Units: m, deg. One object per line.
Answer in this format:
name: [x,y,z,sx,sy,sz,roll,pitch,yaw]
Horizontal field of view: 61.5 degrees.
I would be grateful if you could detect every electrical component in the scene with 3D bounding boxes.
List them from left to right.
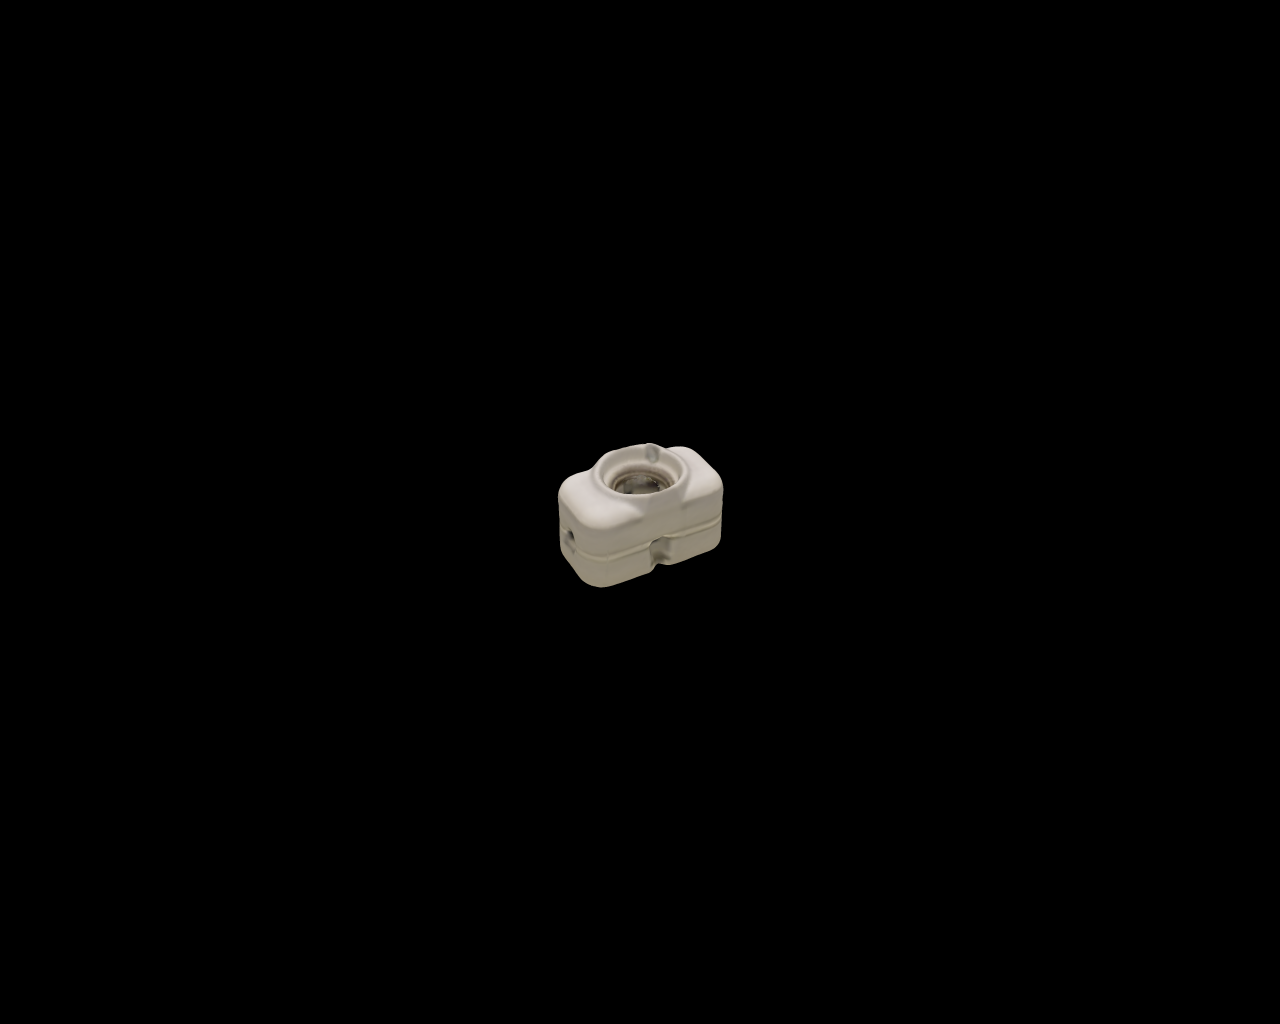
electrical component: [0.001,-0.003,0.650,0.095,0.059,0.054,-17,40,-22]
